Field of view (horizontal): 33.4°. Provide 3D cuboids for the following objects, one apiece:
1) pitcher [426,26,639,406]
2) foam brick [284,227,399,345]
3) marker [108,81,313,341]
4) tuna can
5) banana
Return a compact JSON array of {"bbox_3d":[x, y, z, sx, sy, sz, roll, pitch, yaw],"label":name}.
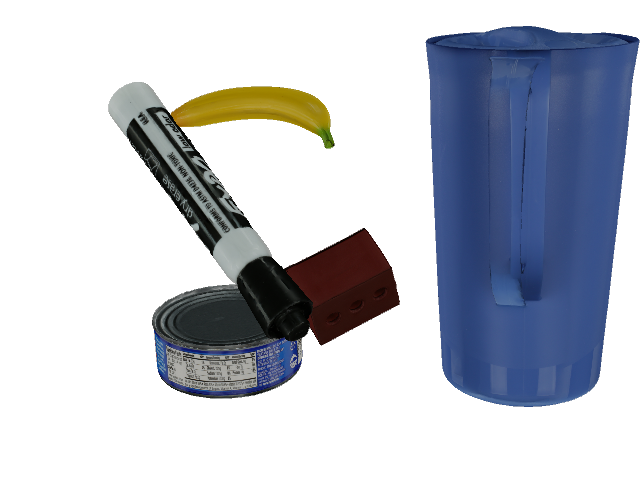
[{"bbox_3d":[0.133,-0.016,0.700,0.149,0.243,0.145,-10,17,-28],"label":"pitcher"},{"bbox_3d":[0.018,0.038,0.876,0.078,0.053,0.051,-28,49,-9],"label":"foam brick"},{"bbox_3d":[-0.039,-0.012,0.375,0.020,0.020,0.121,0,43,-49],"label":"marker"},{"bbox_3d":[-0.053,0.057,0.614,0.086,0.034,0.086,-2,20,0],"label":"tuna can"},{"bbox_3d":[-0.070,-0.145,1.194,0.198,0.037,0.069,8,42,18],"label":"banana"}]
